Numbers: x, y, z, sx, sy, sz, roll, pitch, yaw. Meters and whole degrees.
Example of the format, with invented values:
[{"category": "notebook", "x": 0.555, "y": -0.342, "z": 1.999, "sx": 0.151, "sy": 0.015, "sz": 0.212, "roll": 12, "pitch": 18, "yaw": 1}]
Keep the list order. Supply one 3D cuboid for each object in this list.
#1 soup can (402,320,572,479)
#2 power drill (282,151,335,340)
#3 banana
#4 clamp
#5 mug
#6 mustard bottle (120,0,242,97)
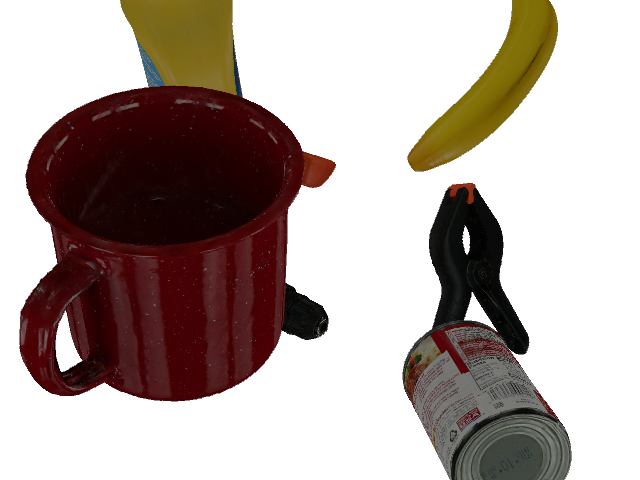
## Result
[{"category": "soup can", "x": 0.092, "y": 0.098, "z": 0.602, "sx": 0.068, "sy": 0.068, "sz": 0.102, "roll": 0, "pitch": 23, "yaw": -11}, {"category": "power drill", "x": -0.048, "y": -0.005, "z": 1.123, "sx": 0.185, "sy": 0.188, "sz": 0.057, "roll": 22, "pitch": 8, "yaw": 32}, {"category": "banana", "x": 0.137, "y": -0.128, "z": 0.826, "sx": 0.070, "sy": 0.197, "sz": 0.037, "roll": 2, "pitch": -37, "yaw": 49}, {"category": "clamp", "x": 0.128, "y": 0.038, "z": 0.957, "sx": 0.120, "sy": 0.171, "sz": 0.039, "roll": -20, "pitch": 7, "yaw": -40}, {"category": "mug", "x": -0.059, "y": 0.010, "z": 0.378, "sx": 0.093, "sy": 0.081, "sz": 0.117, "roll": 23, "pitch": 46, "yaw": 21}, {"category": "mustard bottle", "x": -0.072, "y": -0.095, "z": 0.593, "sx": 0.058, "sy": 0.096, "sz": 0.191, "roll": -15, "pitch": -41, "yaw": -7}]
